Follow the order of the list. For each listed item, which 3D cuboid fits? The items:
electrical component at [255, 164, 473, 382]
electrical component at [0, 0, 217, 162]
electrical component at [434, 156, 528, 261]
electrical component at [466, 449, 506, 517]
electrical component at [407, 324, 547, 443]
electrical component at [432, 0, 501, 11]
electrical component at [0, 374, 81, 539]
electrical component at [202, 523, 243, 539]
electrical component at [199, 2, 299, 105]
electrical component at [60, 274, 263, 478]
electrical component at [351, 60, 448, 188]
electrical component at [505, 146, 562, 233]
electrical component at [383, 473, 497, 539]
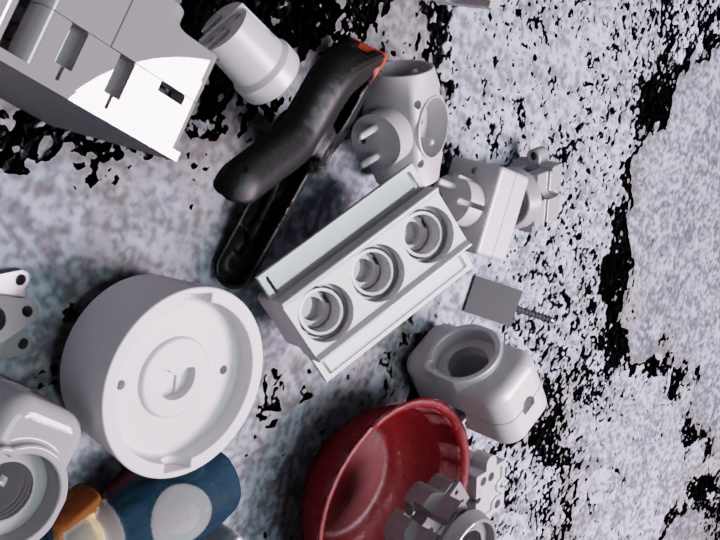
[{"bbox_3d":[0.000,0.000,0.676,0.121,0.063,0.078,-37,107,-16],"label":"electrical component"},{"bbox_3d":[-0.161,-0.118,0.447,0.186,0.105,0.060,30,81,-49],"label":"electrical component"},{"bbox_3d":[0.076,-0.048,0.782,0.077,0.047,0.065,13,94,-50],"label":"electrical component"},{"bbox_3d":[0.083,0.169,0.865,0.048,0.055,0.066,-21,119,-42],"label":"electrical component"},{"bbox_3d":[0.085,0.081,0.804,0.053,0.095,0.059,-47,134,-25],"label":"electrical component"},{"bbox_3d":[0.069,-0.222,0.702,0.050,0.056,0.089,18,91,-50],"label":"electrical component"},{"bbox_3d":[-0.186,0.104,0.537,0.054,0.059,0.095,37,76,-48],"label":"electrical component"},{"bbox_3d":[-0.093,0.207,0.678,0.061,0.061,0.096,-45,133,-28],"label":"electrical component"},{"bbox_3d":[-0.063,-0.122,0.606,0.046,0.040,0.040,43,72,-42],"label":"electrical component"},{"bbox_3d":[-0.114,0.054,0.598,0.108,0.060,0.108,-20,118,-43],"label":"electrical component"},{"bbox_3d":[0.021,-0.089,0.701,0.079,0.044,0.077,-38,131,-49],"label":"electrical component"},{"bbox_3d":[0.127,-0.059,0.838,0.055,0.048,0.066,-24,121,-50],"label":"electrical component"},{"bbox_3d":[0.058,0.188,0.756,0.078,0.057,0.058,-51,135,-22],"label":"electrical component"}]
